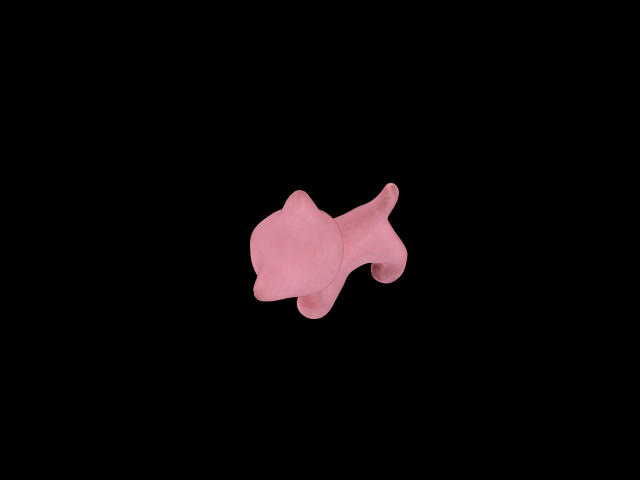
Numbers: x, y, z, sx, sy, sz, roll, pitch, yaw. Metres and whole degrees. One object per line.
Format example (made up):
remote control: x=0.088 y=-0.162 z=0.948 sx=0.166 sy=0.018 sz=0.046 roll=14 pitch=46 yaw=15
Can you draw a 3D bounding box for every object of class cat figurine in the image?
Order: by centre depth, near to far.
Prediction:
cat figurine: x=0.004 y=0.001 z=0.400 sx=0.128 sy=0.118 sz=0.067 roll=-29 pitch=66 yaw=-14
